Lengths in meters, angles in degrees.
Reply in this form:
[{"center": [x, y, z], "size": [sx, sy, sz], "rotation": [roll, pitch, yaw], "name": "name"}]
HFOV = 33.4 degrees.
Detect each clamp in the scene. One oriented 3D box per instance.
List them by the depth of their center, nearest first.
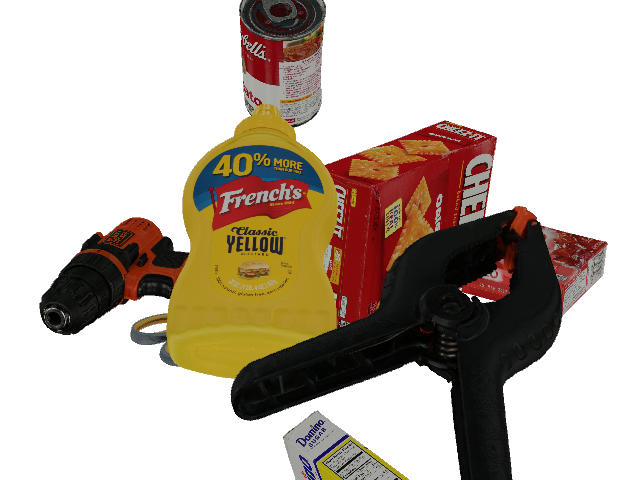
[{"center": [0.059, 0.048, 0.450], "size": [0.120, 0.039, 0.171], "rotation": [35, 54, 23], "name": "clamp"}]

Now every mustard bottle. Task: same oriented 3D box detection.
[{"center": [-0.037, -0.010, 0.655], "size": [0.096, 0.191, 0.058], "rotation": [1, -38, 1], "name": "mustard bottle"}]

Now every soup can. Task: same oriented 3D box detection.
[{"center": [-0.030, -0.150, 0.869], "size": [0.068, 0.068, 0.102], "rotation": [0, -37, -2], "name": "soup can"}]

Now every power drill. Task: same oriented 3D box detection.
[{"center": [-0.112, 0.040, 0.861], "size": [0.188, 0.057, 0.184], "rotation": [13, 24, 8], "name": "power drill"}]

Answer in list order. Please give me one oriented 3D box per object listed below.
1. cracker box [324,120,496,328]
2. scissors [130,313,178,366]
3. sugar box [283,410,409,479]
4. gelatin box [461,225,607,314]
[{"center": [0.079, -0.010, 1.015], "size": [0.072, 0.164, 0.213], "rotation": [23, 30, 34], "name": "cracker box"}, {"center": [-0.101, 0.095, 1.149], "size": [0.201, 0.016, 0.096], "rotation": [-6, 31, -22], "name": "scissors"}, {"center": [0.046, 0.216, 0.840], "size": [0.048, 0.093, 0.176], "rotation": [-36, 41, -27], "name": "sugar box"}, {"center": [0.151, 0.018, 0.750], "size": [0.073, 0.030, 0.089], "rotation": [16, 27, 29], "name": "gelatin box"}]
